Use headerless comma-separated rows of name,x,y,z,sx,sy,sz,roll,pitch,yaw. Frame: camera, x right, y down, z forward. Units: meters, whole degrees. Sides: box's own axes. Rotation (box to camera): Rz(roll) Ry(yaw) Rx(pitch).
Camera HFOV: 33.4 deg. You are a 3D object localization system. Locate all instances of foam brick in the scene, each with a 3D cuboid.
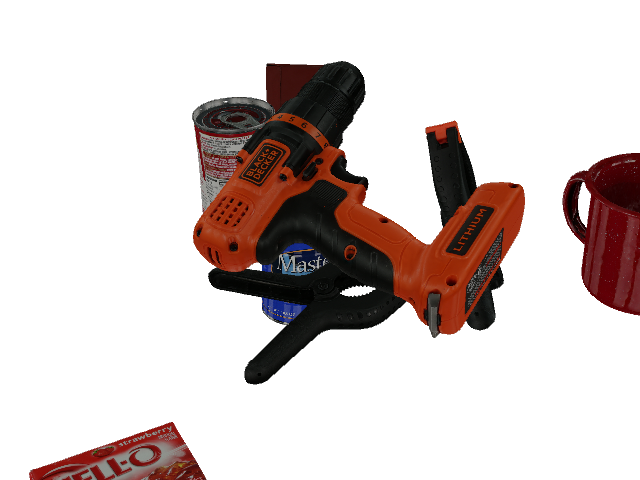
foam brick,-0.015,-0.162,1.146,0.078,0.051,0.053,-1,12,-18

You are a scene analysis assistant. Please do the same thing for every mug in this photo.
mug,0.213,-0.007,0.729,0.093,0.081,0.117,-26,39,-34

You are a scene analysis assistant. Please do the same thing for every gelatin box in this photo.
gelatin box,-0.111,0.143,0.597,0.089,0.030,0.073,-16,28,-20

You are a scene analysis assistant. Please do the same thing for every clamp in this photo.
clamp,0.001,0.066,1.047,0.210,0.036,0.164,-10,39,-6
clamp,0.121,-0.011,0.895,0.039,0.171,0.120,-17,19,12

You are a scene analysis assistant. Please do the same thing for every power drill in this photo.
power drill,0.035,-0.031,0.705,0.188,0.184,0.057,22,-28,23

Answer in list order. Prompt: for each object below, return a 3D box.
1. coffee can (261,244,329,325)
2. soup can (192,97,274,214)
coffee can,-0.026,0.026,1.391,0.103,0.140,0.103,1,26,0
soup can,-0.069,-0.060,0.896,0.068,0.102,0.068,-2,30,1
